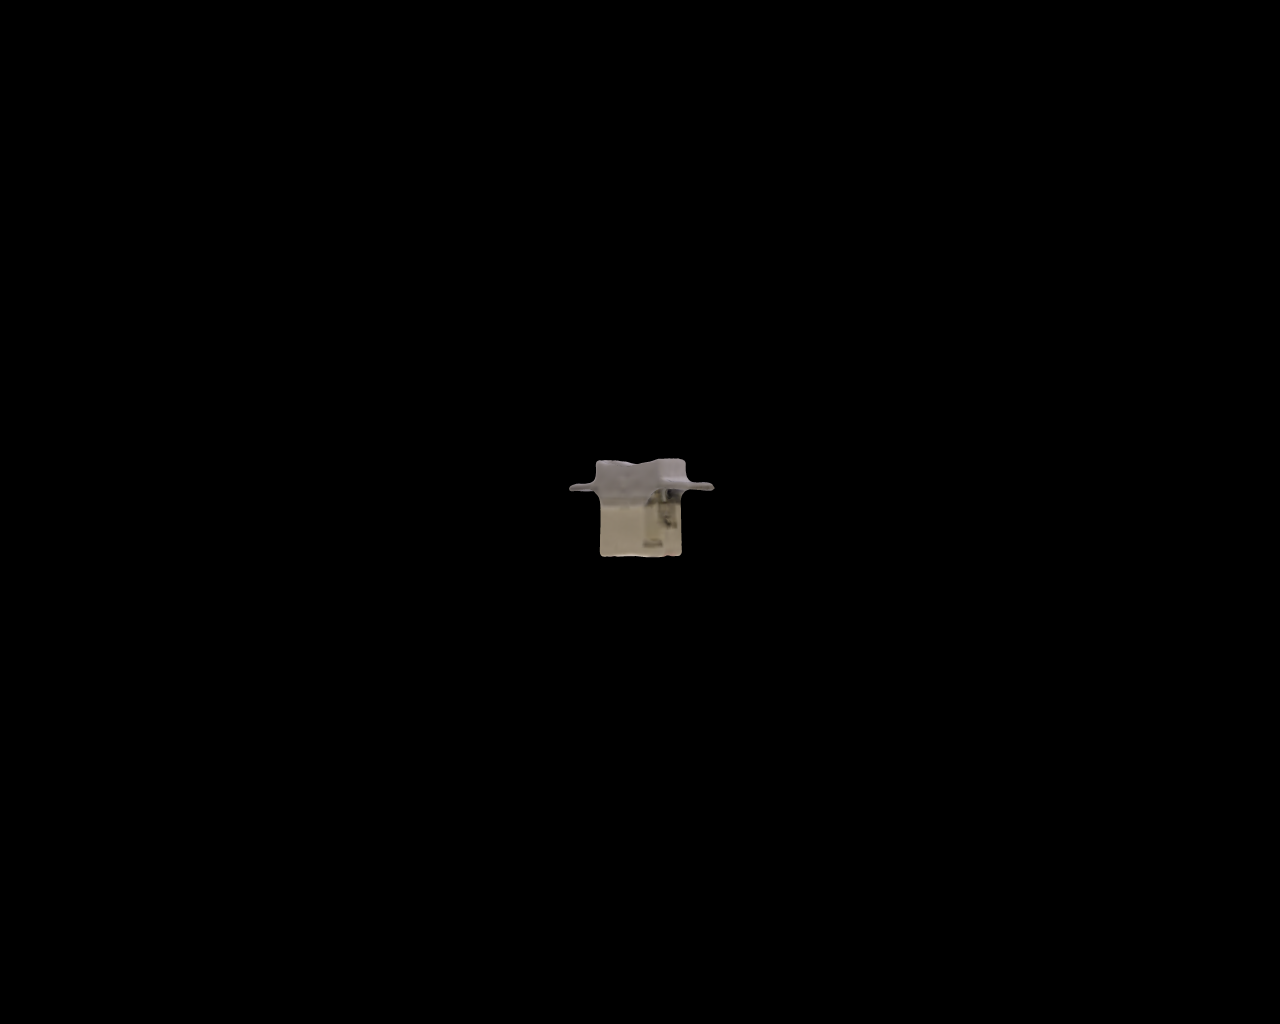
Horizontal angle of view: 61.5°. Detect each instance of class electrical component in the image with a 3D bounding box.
[{"bbox_3d":[0.001,-0.003,0.650,0.081,0.063,0.042,0,0,28],"label":"electrical component"}]
